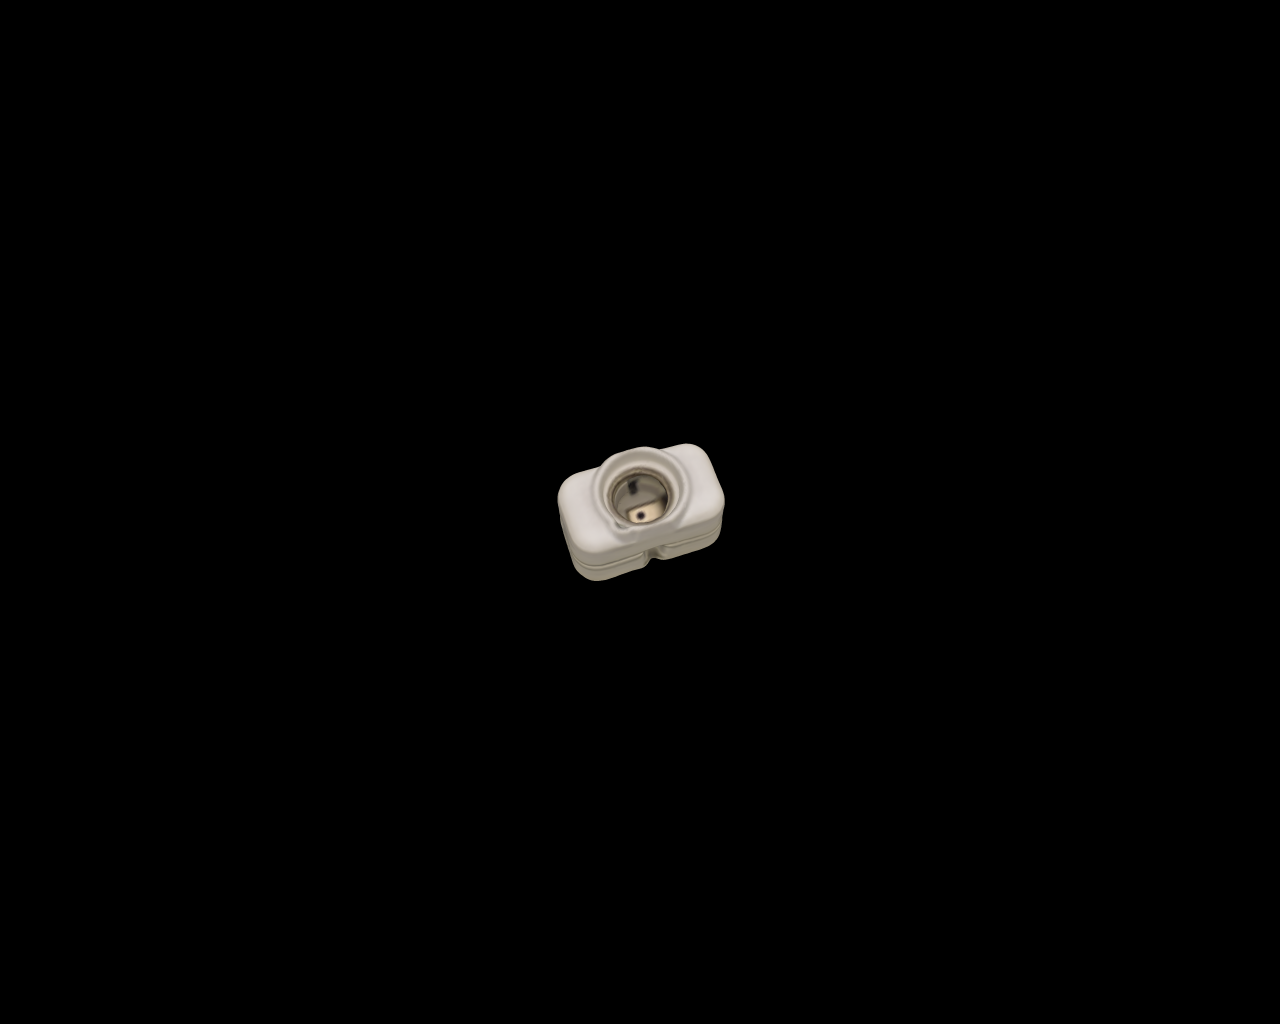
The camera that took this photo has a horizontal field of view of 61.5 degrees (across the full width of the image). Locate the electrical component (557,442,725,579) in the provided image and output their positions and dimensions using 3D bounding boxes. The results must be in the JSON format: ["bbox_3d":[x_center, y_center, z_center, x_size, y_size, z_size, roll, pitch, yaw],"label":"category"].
[{"bbox_3d":[0.001,-0.003,0.650,0.095,0.054,0.059,-17,-22,-7],"label":"electrical component"}]
